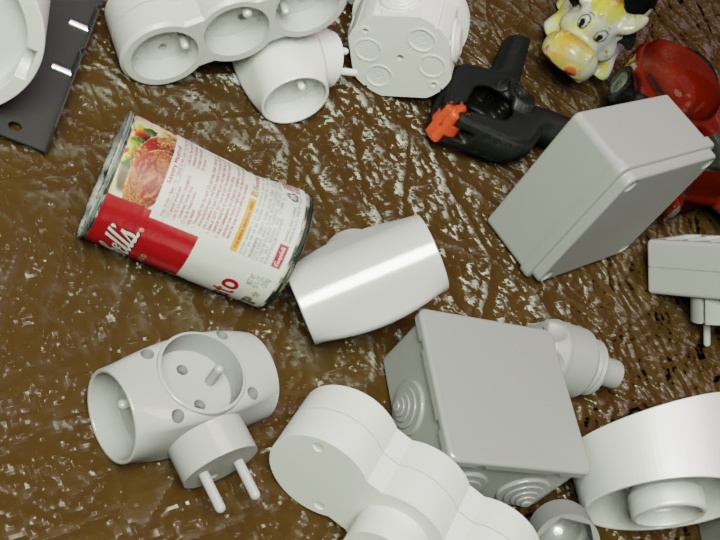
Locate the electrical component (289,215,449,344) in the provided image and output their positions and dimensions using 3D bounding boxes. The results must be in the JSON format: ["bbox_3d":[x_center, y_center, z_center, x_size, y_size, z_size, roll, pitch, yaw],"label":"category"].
[{"bbox_3d":[0.000,0.000,0.585,0.079,0.077,0.043,-124,-168,-71],"label":"electrical component"}]

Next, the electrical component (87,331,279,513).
[{"bbox_3d":[-0.072,0.072,0.488,0.077,0.044,0.079,-13,64,-40],"label":"electrical component"}]

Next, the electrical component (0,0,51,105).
[{"bbox_3d":[-0.205,-0.138,0.528,0.108,0.108,0.060,19,41,-20],"label":"electrical component"}]

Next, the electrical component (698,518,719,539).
[{"bbox_3d":[0.255,0.133,0.628,0.109,0.056,0.108,2,51,-3],"label":"electrical component"}]

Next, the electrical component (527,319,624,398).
[{"bbox_3d":[0.127,0.055,0.638,0.062,0.043,0.043,17,48,-24],"label":"electrical component"}]

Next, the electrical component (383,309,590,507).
[{"bbox_3d":[0.064,0.075,0.574,0.100,0.048,0.099,11,51,-27],"label":"electrical component"}]

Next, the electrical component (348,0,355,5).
[{"bbox_3d":[0.025,-0.196,0.775,0.078,0.040,0.040,-8,61,-38],"label":"electrical component"}]

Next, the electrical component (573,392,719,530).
[{"bbox_3d":[0.163,0.103,0.585,0.099,0.099,0.064,13,56,-25],"label":"electrical component"}]

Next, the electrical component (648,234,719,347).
[{"bbox_3d":[0.245,0.016,0.733,0.047,0.083,0.075,-8,99,-38],"label":"electrical component"}]

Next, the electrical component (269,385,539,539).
[{"bbox_3d":[0.016,0.122,0.501,0.138,0.052,0.073,38,43,-2],"label":"electrical component"}]

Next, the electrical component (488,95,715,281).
[{"bbox_3d":[0.157,-0.054,0.699,0.109,0.108,0.056,-17,64,-41],"label":"electrical component"}]

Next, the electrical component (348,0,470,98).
[{"bbox_3d":[0.031,-0.158,0.721,0.080,0.080,0.051,26,50,-14],"label":"electrical component"}]

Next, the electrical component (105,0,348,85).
[{"bbox_3d":[-0.083,-0.167,0.634,0.138,0.052,0.073,-20,63,-4],"label":"electrical component"}]

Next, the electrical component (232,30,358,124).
[{"bbox_3d":[-0.037,-0.135,0.681,0.079,0.043,0.077,-2,57,-35],"label":"electrical component"}]
